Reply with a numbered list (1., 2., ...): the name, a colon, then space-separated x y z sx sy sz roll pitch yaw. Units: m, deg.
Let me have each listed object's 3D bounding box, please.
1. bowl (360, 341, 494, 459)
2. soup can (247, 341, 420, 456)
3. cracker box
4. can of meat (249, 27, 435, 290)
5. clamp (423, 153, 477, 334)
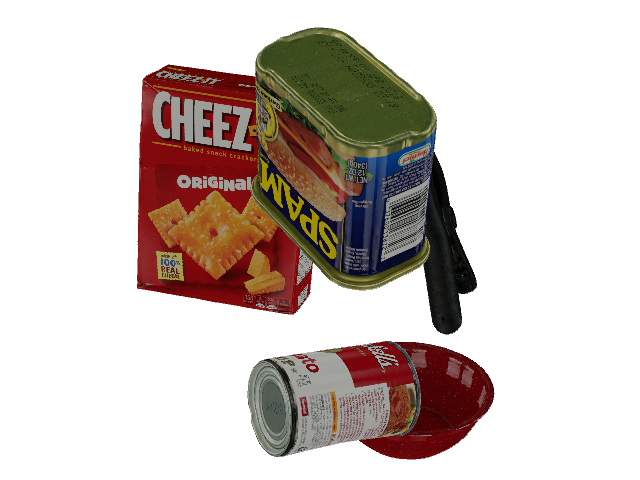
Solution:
1. bowl: 0.083 0.160 1.022 0.162 0.055 0.162 -1 26 0
2. soup can: 0.009 0.109 0.740 0.102 0.068 0.069 -5 2 -30
3. cracker box: -0.087 -0.046 1.015 0.164 0.214 0.072 10 22 12
4. can of meat: 0.009 -0.041 0.509 0.057 0.084 0.102 -24 49 -25
5. clamp: 0.098 -0.006 0.915 0.039 0.171 0.120 -17 19 14
